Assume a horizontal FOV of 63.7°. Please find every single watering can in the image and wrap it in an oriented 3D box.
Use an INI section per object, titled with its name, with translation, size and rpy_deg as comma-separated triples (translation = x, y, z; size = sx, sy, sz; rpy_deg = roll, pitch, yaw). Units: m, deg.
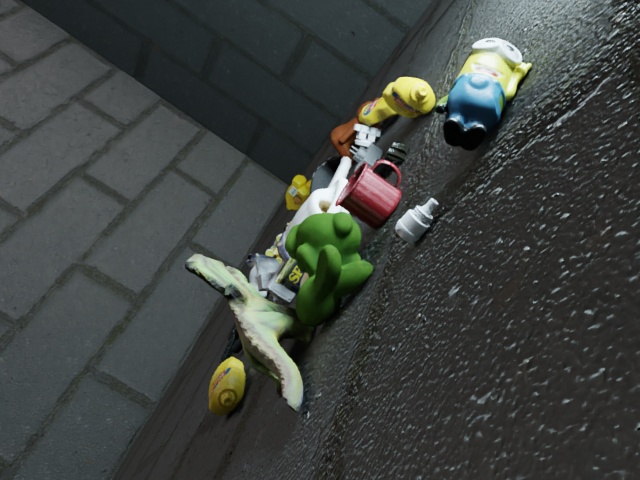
[watering can]
translation = 0.004, -0.060, 1.195
size = 0.220, 0.103, 0.355
rpy_deg = -52, 10, 28

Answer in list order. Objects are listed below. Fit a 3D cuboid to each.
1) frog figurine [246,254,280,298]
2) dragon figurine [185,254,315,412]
[frog figurine]
translation = -0.177, 0.131, 1.578
size = 0.135, 0.122, 0.162
rpy_deg = -30, 61, 53
[dragon figurine]
translation = -0.125, 0.118, 0.826
size = 0.122, 0.242, 0.411
rpy_deg = -51, 6, -2
